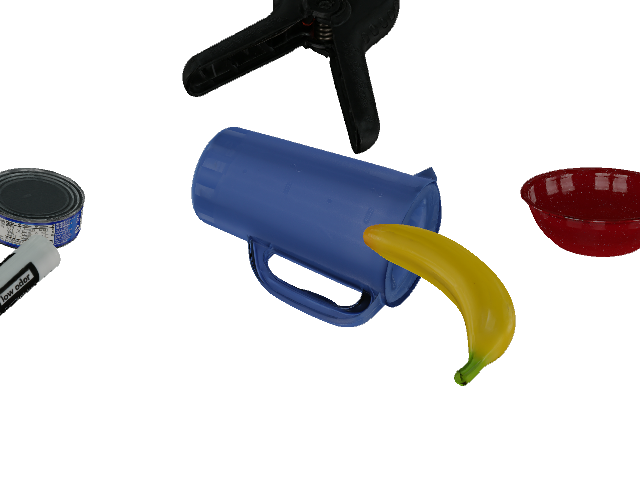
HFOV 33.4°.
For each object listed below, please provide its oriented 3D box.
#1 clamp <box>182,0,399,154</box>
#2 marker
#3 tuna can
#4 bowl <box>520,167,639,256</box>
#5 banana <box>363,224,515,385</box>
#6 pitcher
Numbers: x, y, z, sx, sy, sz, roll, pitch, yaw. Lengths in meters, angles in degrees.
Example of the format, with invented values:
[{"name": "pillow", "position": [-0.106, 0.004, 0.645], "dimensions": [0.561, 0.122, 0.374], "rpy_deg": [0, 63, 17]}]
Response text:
[{"name": "clamp", "position": [0.008, -0.125, 0.653], "dimensions": [0.120, 0.171, 0.039], "rpy_deg": [31, -29, 8]}, {"name": "marker", "position": [-0.162, 0.039, 0.473], "dimensions": [0.020, 0.020, 0.121], "rpy_deg": [0, 35, 39]}, {"name": "tuna can", "position": [-0.248, -0.027, 0.921], "dimensions": [0.086, 0.034, 0.086], "rpy_deg": [10, 32, -6]}, {"name": "bowl", "position": [0.289, -0.026, 1.107], "dimensions": [0.162, 0.055, 0.162], "rpy_deg": [-2, 23, 1]}, {"name": "banana", "position": [0.095, 0.032, 0.800], "dimensions": [0.069, 0.037, 0.198], "rpy_deg": [-9, 32, -15]}, {"name": "pitcher", "position": [-0.011, -0.024, 1.085], "dimensions": [0.243, 0.145, 0.149], "rpy_deg": [20, 26, 22]}]
